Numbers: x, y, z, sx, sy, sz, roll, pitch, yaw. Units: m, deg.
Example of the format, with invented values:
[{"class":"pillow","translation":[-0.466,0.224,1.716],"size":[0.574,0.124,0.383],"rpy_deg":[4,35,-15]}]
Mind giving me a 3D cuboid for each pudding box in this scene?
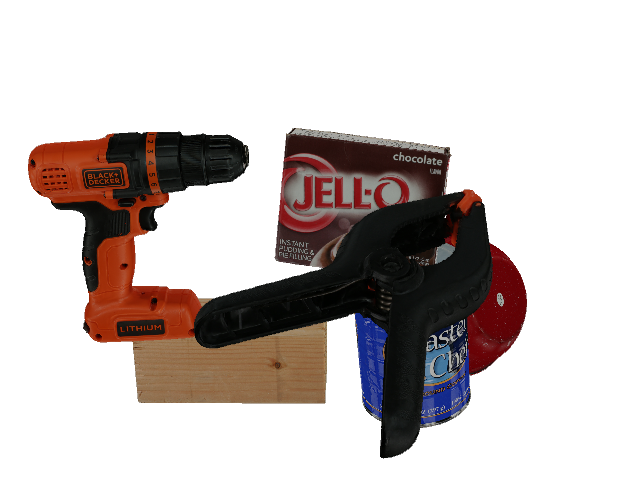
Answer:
[{"class":"pudding box","translation":[0.028,-0.026,0.732],"size":[0.113,0.090,0.039],"rpy_deg":[7,17,4]}]

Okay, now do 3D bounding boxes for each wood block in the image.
[{"class":"wood block","translation":[-0.096,0.122,1.185],"size":[0.206,0.091,0.090],"rpy_deg":[0,23,2]}]

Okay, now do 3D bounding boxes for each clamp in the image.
[{"class":"clamp","translation":[0.038,0.032,0.520],"size":[0.171,0.039,0.120],"rpy_deg":[-33,58,-31]}]

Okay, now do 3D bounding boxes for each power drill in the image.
[{"class":"power drill","translation":[-0.147,-0.005,0.926],"size":[0.184,0.188,0.057],"rpy_deg":[-3,26,3]}]

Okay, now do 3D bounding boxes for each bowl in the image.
[{"class":"bowl","translation":[0.173,0.065,1.152],"size":[0.161,0.162,0.055],"rpy_deg":[0,-6,-40]}]

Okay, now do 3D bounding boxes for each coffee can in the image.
[{"class":"coffee can","translation":[0.083,0.082,0.964],"size":[0.103,0.140,0.103],"rpy_deg":[-5,27,2]}]
